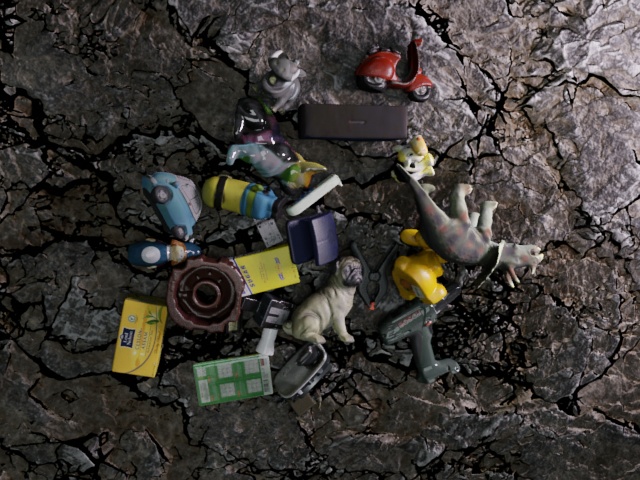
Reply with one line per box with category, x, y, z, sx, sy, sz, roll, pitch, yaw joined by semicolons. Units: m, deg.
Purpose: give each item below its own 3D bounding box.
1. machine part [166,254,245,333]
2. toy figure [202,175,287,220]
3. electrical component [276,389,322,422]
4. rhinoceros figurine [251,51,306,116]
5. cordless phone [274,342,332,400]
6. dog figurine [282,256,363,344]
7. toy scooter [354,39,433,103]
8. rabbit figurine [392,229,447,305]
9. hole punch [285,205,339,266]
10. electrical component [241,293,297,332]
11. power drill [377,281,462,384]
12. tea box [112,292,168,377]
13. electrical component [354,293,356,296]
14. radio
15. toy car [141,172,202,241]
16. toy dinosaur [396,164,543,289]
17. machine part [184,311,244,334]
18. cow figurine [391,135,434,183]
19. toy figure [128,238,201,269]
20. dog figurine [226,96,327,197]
machine part;-0.250;0.116;1.180;0.179;0.056;0.179;-1;100;-5
toy figure;-0.168;-0.092;1.167;0.180;0.089;0.082;18;92;11
electrical component;-0.045;0.395;1.306;0.102;0.045;0.078;-45;74;-2
rhinoceros figurine;-0.077;-0.323;1.109;0.112;0.190;0.073;-41;90;4
cordless phone;-0.048;0.295;1.212;0.146;0.184;0.089;-45;76;-4
dog figurine;0.007;0.127;1.221;0.172;0.121;0.190;0;97;-23
toy scooter;0.170;-0.387;1.195;0.184;0.075;0.135;8;98;-13
rabbit figurine;0.249;0.044;1.268;0.173;0.122;0.162;-38;104;-20
hole punch;-0.002;-0.004;1.207;0.116;0.092;0.142;-17;99;-37
electrical component;-0.121;0.161;1.235;0.119;0.048;0.074;22;95;-35
power drill;0.270;0.232;1.308;0.232;0.086;0.207;-24;106;-2
tea box;-0.400;0.212;1.208;0.098;0.068;0.169;10;98;-10
electrical component;0.042;0.109;1.282;0.063;0.021;0.094;-38;103;-1
radio;0.065;-0.253;1.171;0.230;0.131;0.073;1;98;-8
toy car;-0.308;-0.084;1.160;0.103;0.109;0.161;-34;112;-20
toy dinosaur;0.305;-0.012;1.192;0.404;0.131;0.192;19;65;-25
machine part;-0.246;0.184;1.244;0.139;0.039;0.084;-2;107;-10
cow figurine;0.197;-0.177;1.189;0.098;0.167;0.068;-23;73;10
toy figure;-0.344;0.030;1.194;0.154;0.058;0.064;-2;125;-10
dog figurine;-0.090;-0.200;1.173;0.219;0.108;0.191;11;94;-15
